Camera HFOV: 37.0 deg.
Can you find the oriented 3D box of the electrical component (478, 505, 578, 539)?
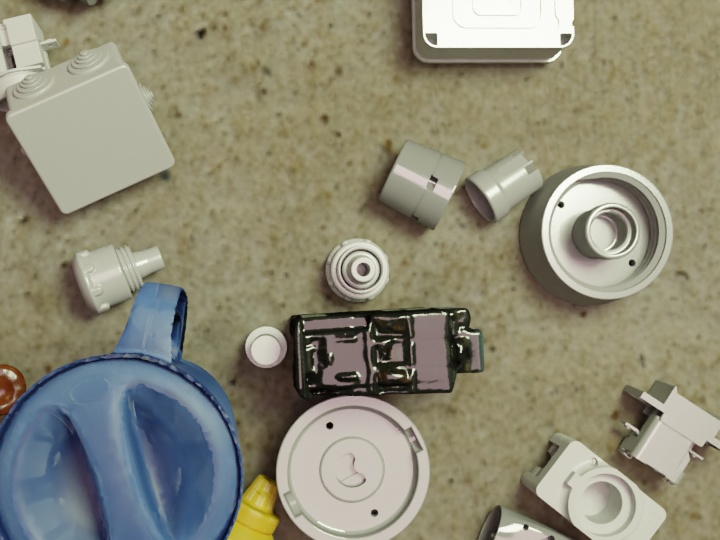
[{"bbox_3d":[0.122,0.225,0.796,0.077,0.043,0.079,25,87,-4],"label":"electrical component"}]

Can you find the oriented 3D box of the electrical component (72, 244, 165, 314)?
[{"bbox_3d":[-0.173,0.001,0.777,0.062,0.048,0.048,-21,91,-12],"label":"electrical component"}]

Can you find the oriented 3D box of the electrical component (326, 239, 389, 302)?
[{"bbox_3d":[0.000,0.000,0.781,0.048,0.062,0.048,0,89,-5],"label":"electrical component"}]

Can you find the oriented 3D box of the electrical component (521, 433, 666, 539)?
[{"bbox_3d":[0.173,0.168,0.795,0.089,0.056,0.050,39,86,-3],"label":"electrical component"}]

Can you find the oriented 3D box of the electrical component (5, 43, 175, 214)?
[{"bbox_3d":[-0.190,-0.101,0.755,0.100,0.048,0.099,-25,131,-5],"label":"electrical component"}]

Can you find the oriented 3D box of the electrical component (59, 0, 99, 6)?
[{"bbox_3d":[-0.216,-0.218,0.777,0.081,0.043,0.043,24,87,-4],"label":"electrical component"}]

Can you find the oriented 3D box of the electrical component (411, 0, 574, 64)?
[{"bbox_3d":[0.096,-0.195,0.796,0.113,0.057,0.078,-1,89,-5],"label":"electrical component"}]

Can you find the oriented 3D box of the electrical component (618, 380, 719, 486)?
[{"bbox_3d":[0.232,0.123,0.809,0.081,0.042,0.063,33,90,-3],"label":"electrical component"}]

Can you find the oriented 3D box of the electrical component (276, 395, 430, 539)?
[{"bbox_3d":[-0.007,0.141,0.778,0.108,0.060,0.108,0,89,-5],"label":"electrical component"}]

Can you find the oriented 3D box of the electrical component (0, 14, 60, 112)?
[{"bbox_3d":[-0.248,-0.147,0.773,0.066,0.048,0.055,-15,83,-5],"label":"electrical component"}]

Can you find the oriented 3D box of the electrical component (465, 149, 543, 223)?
[{"bbox_3d":[0.108,-0.064,0.803,0.046,0.040,0.040,-34,92,-10],"label":"electrical component"}]

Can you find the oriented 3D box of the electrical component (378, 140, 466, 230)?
[{"bbox_3d":[0.045,-0.064,0.791,0.047,0.055,0.055,26,87,0],"label":"electrical component"}]

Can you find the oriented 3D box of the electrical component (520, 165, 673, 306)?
[{"bbox_3d":[0.178,-0.027,0.797,0.108,0.060,0.108,0,89,-5],"label":"electrical component"}]
